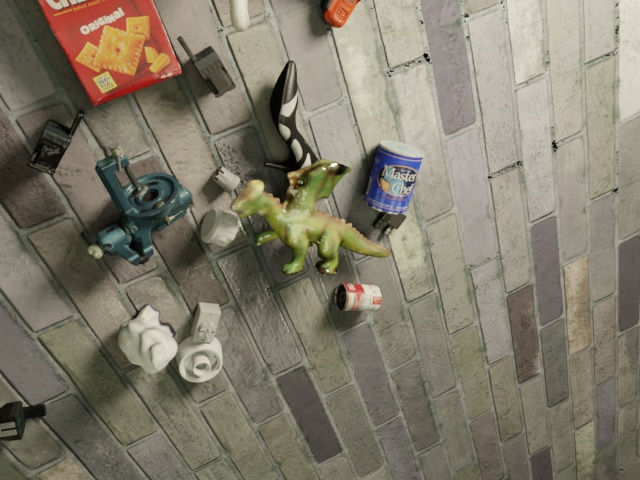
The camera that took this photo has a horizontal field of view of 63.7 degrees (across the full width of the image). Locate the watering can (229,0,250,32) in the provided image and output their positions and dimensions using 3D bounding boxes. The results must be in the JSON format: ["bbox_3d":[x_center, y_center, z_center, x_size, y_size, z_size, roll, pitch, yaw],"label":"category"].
[{"bbox_3d":[-0.129,-0.517,0.789,0.104,0.229,0.340,1,121,4],"label":"watering can"}]

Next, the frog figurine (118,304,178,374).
[{"bbox_3d":[-0.362,0.229,1.088,0.123,0.162,0.134,-12,119,-13],"label":"frog figurine"}]

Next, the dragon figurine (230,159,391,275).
[{"bbox_3d":[0.003,-0.055,1.092,0.411,0.125,0.237,-2,127,-26],"label":"dragon figurine"}]
